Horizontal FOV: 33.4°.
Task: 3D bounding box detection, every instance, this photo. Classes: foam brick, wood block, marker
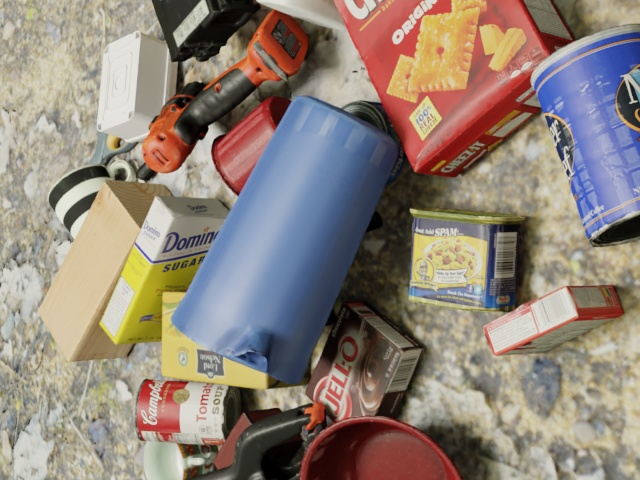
[{"bbox_3d":[-0.066,0.223,1.121,0.051,0.052,0.078,48,121,33],"label":"foam brick"},{"bbox_3d":[-0.241,0.038,1.265,0.091,0.090,0.206,50,120,31],"label":"wood block"},{"bbox_3d":[-0.181,-0.110,1.258,0.121,0.020,0.020,-44,61,34],"label":"marker"}]

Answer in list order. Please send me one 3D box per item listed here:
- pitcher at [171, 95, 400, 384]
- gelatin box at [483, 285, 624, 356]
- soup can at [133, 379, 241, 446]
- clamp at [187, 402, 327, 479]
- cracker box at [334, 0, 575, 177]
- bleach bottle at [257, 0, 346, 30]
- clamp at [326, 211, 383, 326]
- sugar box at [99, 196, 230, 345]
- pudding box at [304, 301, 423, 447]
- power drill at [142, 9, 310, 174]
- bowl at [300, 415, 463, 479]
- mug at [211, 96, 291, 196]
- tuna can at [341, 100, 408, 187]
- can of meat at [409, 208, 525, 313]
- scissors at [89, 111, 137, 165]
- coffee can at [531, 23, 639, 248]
[{"bbox_3d":[-0.029,-0.004,0.976,0.149,0.144,0.243,28,94,32],"label":"pitcher"},{"bbox_3d":[0.189,0.065,0.869,0.089,0.073,0.030,-33,66,39],"label":"gelatin box"},{"bbox_3d":[-0.143,0.187,1.156,0.102,0.068,0.068,1,90,11],"label":"soup can"},{"bbox_3d":[-0.048,0.247,1.069,0.164,0.036,0.210,37,115,-12],"label":"clamp"},{"bbox_3d":[0.115,-0.188,0.945,0.164,0.071,0.214,-39,63,35],"label":"cracker box"},{"bbox_3d":[0.017,-0.340,1.035,0.068,0.102,0.251,23,98,47],"label":"bleach bottle"},{"bbox_3d":[-0.007,0.001,1.070,0.120,0.039,0.172,-54,42,1],"label":"clamp"},{"bbox_3d":[-0.171,0.035,1.196,0.048,0.093,0.176,46,119,33],"label":"sugar box"},{"bbox_3d":[0.041,0.129,1.031,0.090,0.039,0.114,38,114,38],"label":"pudding box"},{"bbox_3d":[-0.097,-0.161,1.116,0.188,0.057,0.184,-37,19,24],"label":"power drill"},{"bbox_3d":[0.065,0.225,0.974,0.162,0.055,0.162,7,108,22],"label":"bowl"},{"bbox_3d":[-0.046,-0.082,1.083,0.082,0.093,0.117,-38,60,31],"label":"mug"},{"bbox_3d":[0.045,-0.092,1.035,0.086,0.033,0.086,-1,89,43],"label":"tuna can"},{"bbox_3d":[0.127,0.017,0.941,0.102,0.057,0.084,7,96,43],"label":"can of meat"},{"bbox_3d":[-0.286,-0.118,1.360,0.202,0.016,0.096,-38,63,36],"label":"scissors"},{"bbox_3d":[0.231,-0.078,0.812,0.103,0.102,0.140,-29,70,39],"label":"coffee can"}]
